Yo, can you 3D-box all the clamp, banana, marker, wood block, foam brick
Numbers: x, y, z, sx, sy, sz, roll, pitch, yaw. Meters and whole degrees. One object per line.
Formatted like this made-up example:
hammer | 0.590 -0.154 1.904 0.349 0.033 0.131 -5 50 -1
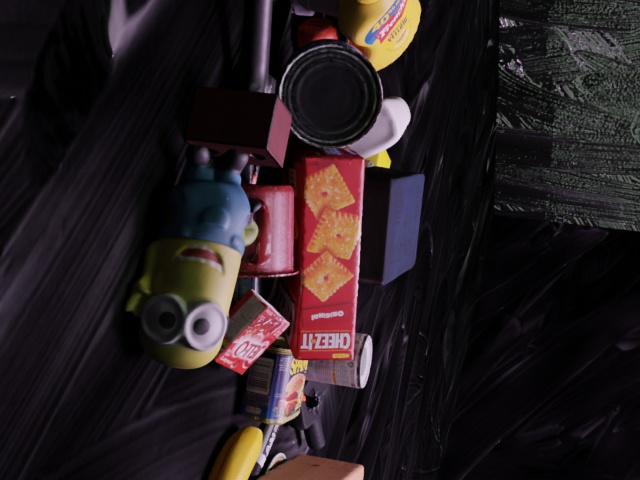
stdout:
clamp | -0.062 -0.152 1.010 0.164 0.036 0.210 46 53 -83
banana | -0.092 0.253 1.099 0.197 0.037 0.069 -62 153 -55
marker | -0.065 0.238 1.236 0.121 0.020 0.020 -65 158 -50
wood block | -0.018 0.312 1.227 0.206 0.091 0.090 6 91 -75
clamp | -0.015 0.220 1.392 0.171 0.039 0.120 15 77 -71
foam brick | -0.071 -0.098 0.932 0.053 0.078 0.051 46 53 -70

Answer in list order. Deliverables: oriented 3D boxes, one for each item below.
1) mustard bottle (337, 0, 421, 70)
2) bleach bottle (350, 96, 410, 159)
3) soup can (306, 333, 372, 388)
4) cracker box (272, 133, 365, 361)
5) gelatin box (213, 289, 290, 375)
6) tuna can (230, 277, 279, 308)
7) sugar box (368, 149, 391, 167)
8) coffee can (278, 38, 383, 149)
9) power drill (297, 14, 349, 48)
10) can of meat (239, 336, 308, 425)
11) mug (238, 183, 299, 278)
mustard bottle | 0.061 -0.253 1.156 0.096 0.058 0.191 -51 166 1
bleach bottle | 0.070 -0.158 1.460 0.250 0.103 0.068 -50 118 -77
soup can | 0.007 0.142 1.309 0.068 0.102 0.068 7 90 -76
cracker box | -0.007 0.001 1.140 0.164 0.072 0.214 -127 -141 -72
gelatin box | -0.072 0.092 1.045 0.073 0.030 0.089 -46 160 -3
tuna can | -0.068 0.031 1.093 0.086 0.034 0.086 7 90 -76
sugar box | 0.064 -0.049 1.557 0.093 0.048 0.176 46 51 -72
coffee can | 0.009 -0.153 1.098 0.140 0.103 0.103 -94 -173 -78
power drill | 0.026 -0.224 1.293 0.184 0.057 0.187 82 20 -46
can of meat | -0.050 0.154 1.184 0.102 0.057 0.084 5 95 -75
mug | -0.063 -0.010 0.964 0.117 0.093 0.081 -160 -109 -78
